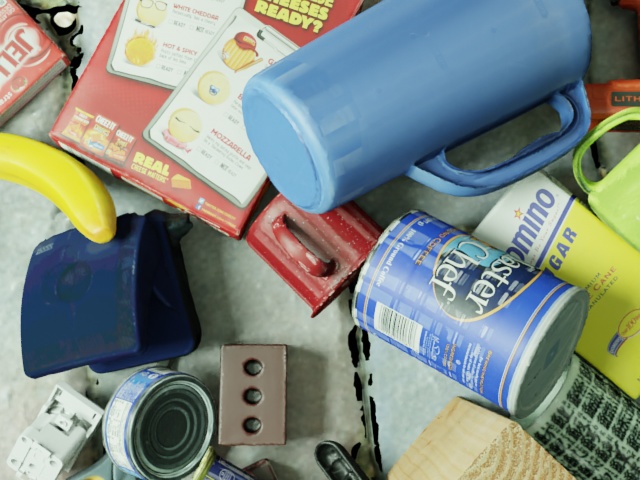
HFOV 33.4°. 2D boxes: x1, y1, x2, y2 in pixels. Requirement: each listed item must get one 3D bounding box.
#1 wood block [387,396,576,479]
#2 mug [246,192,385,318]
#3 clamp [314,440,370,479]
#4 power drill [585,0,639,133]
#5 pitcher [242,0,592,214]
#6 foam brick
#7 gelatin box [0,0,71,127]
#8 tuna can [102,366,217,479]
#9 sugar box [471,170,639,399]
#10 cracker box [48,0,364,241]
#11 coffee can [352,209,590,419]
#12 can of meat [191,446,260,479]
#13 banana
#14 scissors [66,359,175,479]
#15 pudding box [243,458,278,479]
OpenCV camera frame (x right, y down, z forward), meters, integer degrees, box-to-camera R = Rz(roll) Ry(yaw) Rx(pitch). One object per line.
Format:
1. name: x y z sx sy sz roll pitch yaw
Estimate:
1. wood block: 0.117 0.179 0.753 0.091 0.206 0.090 42 85 1
2. mug: -0.005 0.001 0.809 0.081 0.117 0.093 44 106 6
3. clamp: 0.052 0.237 0.796 0.171 0.120 0.039 40 125 -9
4. power drill: 0.237 -0.181 0.847 0.184 0.057 0.187 3 85 11
5. pitcher: 0.074 -0.109 0.774 0.242 0.149 0.145 -31 128 -21
6. foam brick: -0.052 0.119 0.828 0.053 0.051 0.078 0 86 -2
7. gelatin box: -0.256 -0.141 0.847 0.089 0.030 0.073 -43 89 -4
8. tuna can: -0.120 0.140 0.808 0.085 0.034 0.086 -6 99 -44
9. sugar box: 0.203 0.030 0.825 0.176 0.048 0.093 39 104 7
10. cracker box: -0.085 -0.130 0.834 0.164 0.072 0.213 28 85 -1
11. coffee can: 0.109 0.052 0.778 0.140 0.102 0.103 28 85 27
12. can of meat: -0.071 0.217 0.780 0.084 0.057 0.102 30 84 0
13. banana: -0.218 -0.045 0.810 0.198 0.037 0.069 18 51 25
14. scissors: -0.140 0.171 0.835 0.096 0.016 0.201 48 68 -24
15. pudding box: -0.057 0.238 0.826 0.090 0.039 0.113 -25 87 -4
